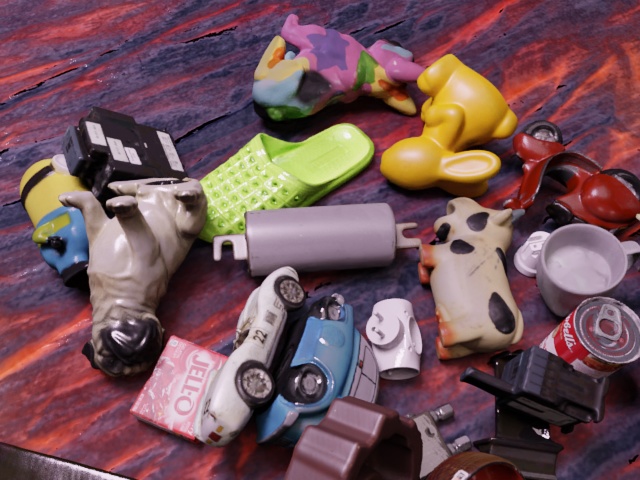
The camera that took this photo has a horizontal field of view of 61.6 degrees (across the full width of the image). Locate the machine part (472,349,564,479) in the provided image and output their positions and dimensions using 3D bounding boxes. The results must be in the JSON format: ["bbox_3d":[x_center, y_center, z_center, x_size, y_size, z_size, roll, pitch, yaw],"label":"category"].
[{"bbox_3d":[0.201,0.178,0.548,0.084,0.039,0.139,6,59,8],"label":"machine part"}]

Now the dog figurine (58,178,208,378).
[{"bbox_3d":[-0.182,0.034,0.586,0.121,0.190,0.172,12,22,41],"label":"dog figurine"}]

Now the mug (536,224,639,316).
[{"bbox_3d":[0.290,0.037,0.592,0.110,0.107,0.081,-23,60,-2],"label":"mug"}]

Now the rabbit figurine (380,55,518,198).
[{"bbox_3d":[0.163,-0.125,0.710,0.173,0.121,0.162,-41,77,-9],"label":"rabbit figurine"}]

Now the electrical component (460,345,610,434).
[{"bbox_3d":[0.197,0.136,0.510,0.119,0.074,0.048,22,62,11],"label":"electrical component"}]

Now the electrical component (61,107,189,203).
[{"bbox_3d":[-0.239,-0.099,0.657,0.134,0.058,0.115,8,43,-45],"label":"electrical component"}]

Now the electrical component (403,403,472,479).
[{"bbox_3d":[0.101,0.204,0.537,0.094,0.021,0.063,-20,61,-13],"label":"electrical component"}]

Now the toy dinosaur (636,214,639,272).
[{"bbox_3d":[0.382,0.099,0.523,0.192,0.131,0.405,38,55,-2],"label":"toy dinosaur"}]

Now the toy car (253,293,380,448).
[{"bbox_3d":[0.006,0.140,0.536,0.103,0.109,0.162,32,48,-9],"label":"toy car"}]

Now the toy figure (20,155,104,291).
[{"bbox_3d":[-0.298,-0.023,0.631,0.089,0.082,0.180,-19,63,-14],"label":"toy figure"}]

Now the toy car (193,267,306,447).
[{"bbox_3d":[-0.066,0.106,0.535,0.056,0.073,0.202,29,42,-9],"label":"toy car"}]

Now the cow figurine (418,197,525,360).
[{"bbox_3d":[0.178,0.033,0.611,0.127,0.085,0.195,-5,56,1],"label":"cow figurine"}]

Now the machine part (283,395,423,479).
[{"bbox_3d":[0.023,0.216,0.440,0.056,0.179,0.179,12,55,35],"label":"machine part"}]

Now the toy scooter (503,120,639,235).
[{"bbox_3d":[0.303,-0.057,0.670,0.184,0.075,0.135,40,69,10],"label":"toy scooter"}]

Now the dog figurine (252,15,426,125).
[{"bbox_3d":[0.035,-0.220,0.753,0.219,0.108,0.191,19,58,6],"label":"dog figurine"}]

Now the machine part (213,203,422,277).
[{"bbox_3d":[-0.001,-0.002,0.625,0.243,0.079,0.079,-4,58,-7],"label":"machine part"}]

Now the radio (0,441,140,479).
[{"bbox_3d":[-0.163,0.238,0.441,0.230,0.131,0.073,13,58,7],"label":"radio"}]
